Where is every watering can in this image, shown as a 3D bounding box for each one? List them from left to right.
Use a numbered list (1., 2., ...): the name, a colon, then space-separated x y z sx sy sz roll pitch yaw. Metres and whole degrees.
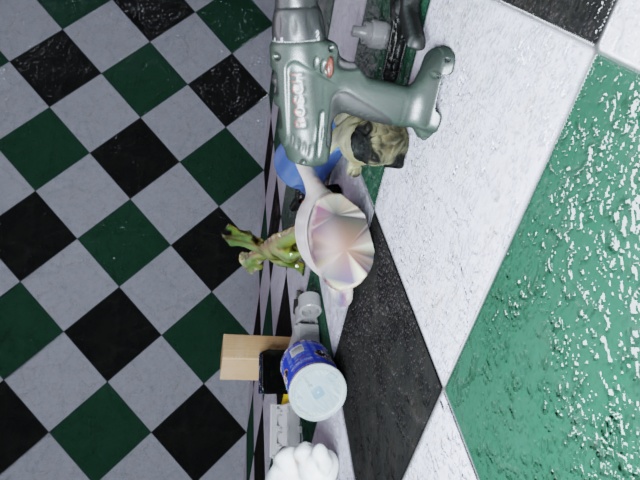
1. watering can: 0.003 -0.045 0.885 0.224 0.104 0.346 -172 66 -79

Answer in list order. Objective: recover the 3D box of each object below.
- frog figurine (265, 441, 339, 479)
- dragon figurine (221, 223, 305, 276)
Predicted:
1. frog figurine: -0.024 0.428 0.911 0.138 0.124 0.156 58 149 10
2. dragon figurine: -0.145 0.007 1.384 0.402 0.243 0.125 112 164 -62
